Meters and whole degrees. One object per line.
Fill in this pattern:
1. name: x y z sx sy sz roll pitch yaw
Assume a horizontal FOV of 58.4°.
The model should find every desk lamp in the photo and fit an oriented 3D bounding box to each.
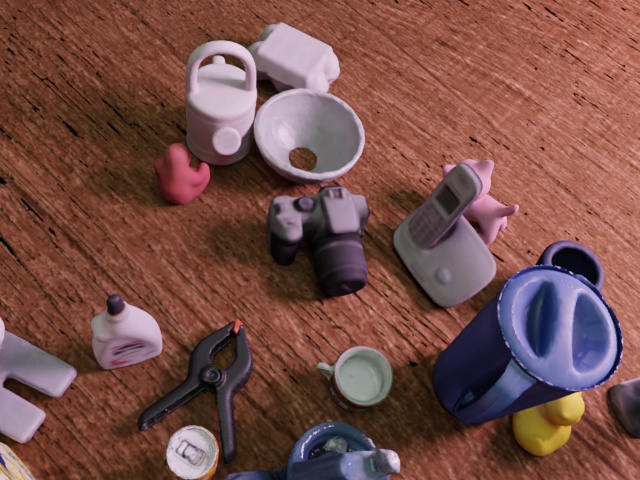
1. desk lamp: -0.380 0.099 0.586 0.203 0.213 0.118 25 60 3

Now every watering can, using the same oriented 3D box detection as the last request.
1. watering can: -0.136 -0.194 0.807 0.101 0.194 0.172 -24 69 -22

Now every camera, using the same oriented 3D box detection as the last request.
1. camera: 0.007 0.003 0.782 0.143 0.101 0.136 -6 63 -14

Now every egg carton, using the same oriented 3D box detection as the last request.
1. egg carton: -0.045 -0.293 0.951 0.150 0.069 0.107 26 60 4

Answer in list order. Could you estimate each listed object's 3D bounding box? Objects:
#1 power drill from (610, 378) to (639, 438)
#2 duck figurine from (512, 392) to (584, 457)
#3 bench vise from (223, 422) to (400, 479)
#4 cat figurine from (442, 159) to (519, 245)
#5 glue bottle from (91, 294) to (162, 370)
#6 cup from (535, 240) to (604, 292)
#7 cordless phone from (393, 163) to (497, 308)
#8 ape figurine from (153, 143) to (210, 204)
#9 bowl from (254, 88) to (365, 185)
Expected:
1. power drill: 0.468 0.184 0.713 0.230 0.208 0.075 -11 64 -16
2. duck figurine: 0.297 0.222 0.729 0.077 0.086 0.105 38 61 11
3. bench vise: -0.009 0.257 0.571 0.208 0.219 0.121 -21 68 -21
4. cat figurine: 0.237 -0.069 0.857 0.127 0.117 0.067 38 61 10
5. glue bottle: -0.221 0.099 0.641 0.078 0.173 0.037 -18 66 -19
6. cup: 0.329 0.064 0.816 0.118 0.095 0.091 -18 66 -19
7. cordless phone: 0.185 -0.005 0.773 0.094 0.185 0.147 -28 70 -23
8. ape figurine: -0.197 -0.100 0.802 0.078 0.092 0.076 22 60 1
9. bowl: -0.020 -0.145 0.872 0.167 0.074 0.167 5 61 -9
